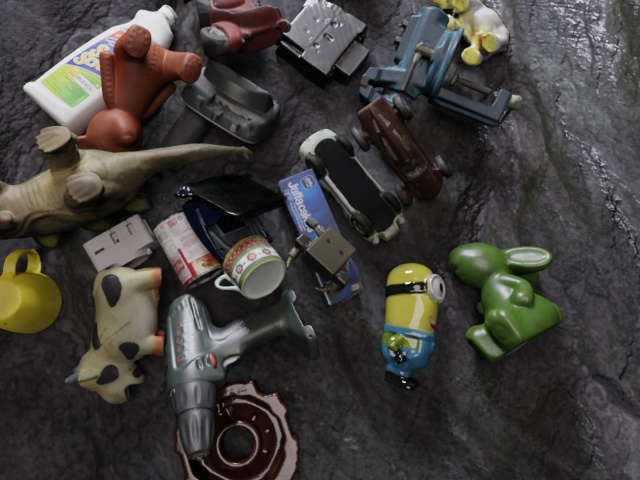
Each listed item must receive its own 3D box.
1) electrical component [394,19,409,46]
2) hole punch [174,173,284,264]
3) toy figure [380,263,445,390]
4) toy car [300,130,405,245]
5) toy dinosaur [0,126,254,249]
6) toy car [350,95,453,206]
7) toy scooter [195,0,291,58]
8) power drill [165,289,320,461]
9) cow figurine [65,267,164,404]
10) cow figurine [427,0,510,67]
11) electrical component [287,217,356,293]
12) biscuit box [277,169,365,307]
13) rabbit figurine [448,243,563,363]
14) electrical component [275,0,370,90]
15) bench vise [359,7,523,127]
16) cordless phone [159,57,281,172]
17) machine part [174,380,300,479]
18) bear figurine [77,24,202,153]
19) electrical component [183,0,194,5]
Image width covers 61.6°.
[{"bbox_3d":[0.174,-0.331,0.896,0.094,0.021,0.063,23,80,-1],"label":"electrical component"},{"bbox_3d":[-0.129,-0.036,0.784,0.116,0.092,0.142,33,38,27],"label":"hole punch"},{"bbox_3d":[0.130,0.123,0.789,0.089,0.082,0.180,16,82,-3],"label":"toy figure"},{"bbox_3d":[0.049,-0.083,0.831,0.073,0.056,0.202,-38,86,-15],"label":"toy car"},{"bbox_3d":[-0.322,-0.072,0.734,0.472,0.198,0.105,-15,81,-6],"label":"toy dinosaur"},{"bbox_3d":[0.123,-0.124,0.784,0.089,0.202,0.053,-32,44,16],"label":"toy car"},{"bbox_3d":[-0.119,-0.337,0.826,0.135,0.075,0.184,-12,45,-7],"label":"toy scooter"},{"bbox_3d":[-0.108,0.162,0.739,0.207,0.085,0.232,-21,53,-10],"label":"power drill"},{"bbox_3d":[-0.284,0.134,0.754,0.127,0.085,0.194,1,94,-13],"label":"cow figurine"},{"bbox_3d":[0.244,-0.371,0.879,0.098,0.068,0.167,-32,86,-38],"label":"cow figurine"},{"bbox_3d":[0.003,0.025,0.754,0.102,0.045,0.078,37,51,0],"label":"electrical component"},{"bbox_3d":[-0.002,-0.002,0.810,0.059,0.063,0.202,-23,83,-7],"label":"biscuit box"},{"bbox_3d":[0.270,0.067,0.791,0.159,0.121,0.170,-27,68,-11],"label":"rabbit figurine"},{"bbox_3d":[0.011,-0.314,0.867,0.134,0.058,0.115,35,82,3],"label":"electrical component"},{"bbox_3d":[0.188,-0.231,0.833,0.241,0.129,0.223,23,85,4],"label":"bench vise"},{"bbox_3d":[-0.163,-0.170,0.832,0.147,0.089,0.184,33,92,1],"label":"cordless phone"},{"bbox_3d":[-0.115,0.286,0.759,0.179,0.056,0.179,0,80,-2],"label":"machine part"},{"bbox_3d":[-0.272,-0.193,0.774,0.120,0.132,0.195,22,88,-41],"label":"bear figurine"},{"bbox_3d":[-0.176,-0.427,0.868,0.119,0.075,0.048,-28,84,-4],"label":"electrical component"}]
